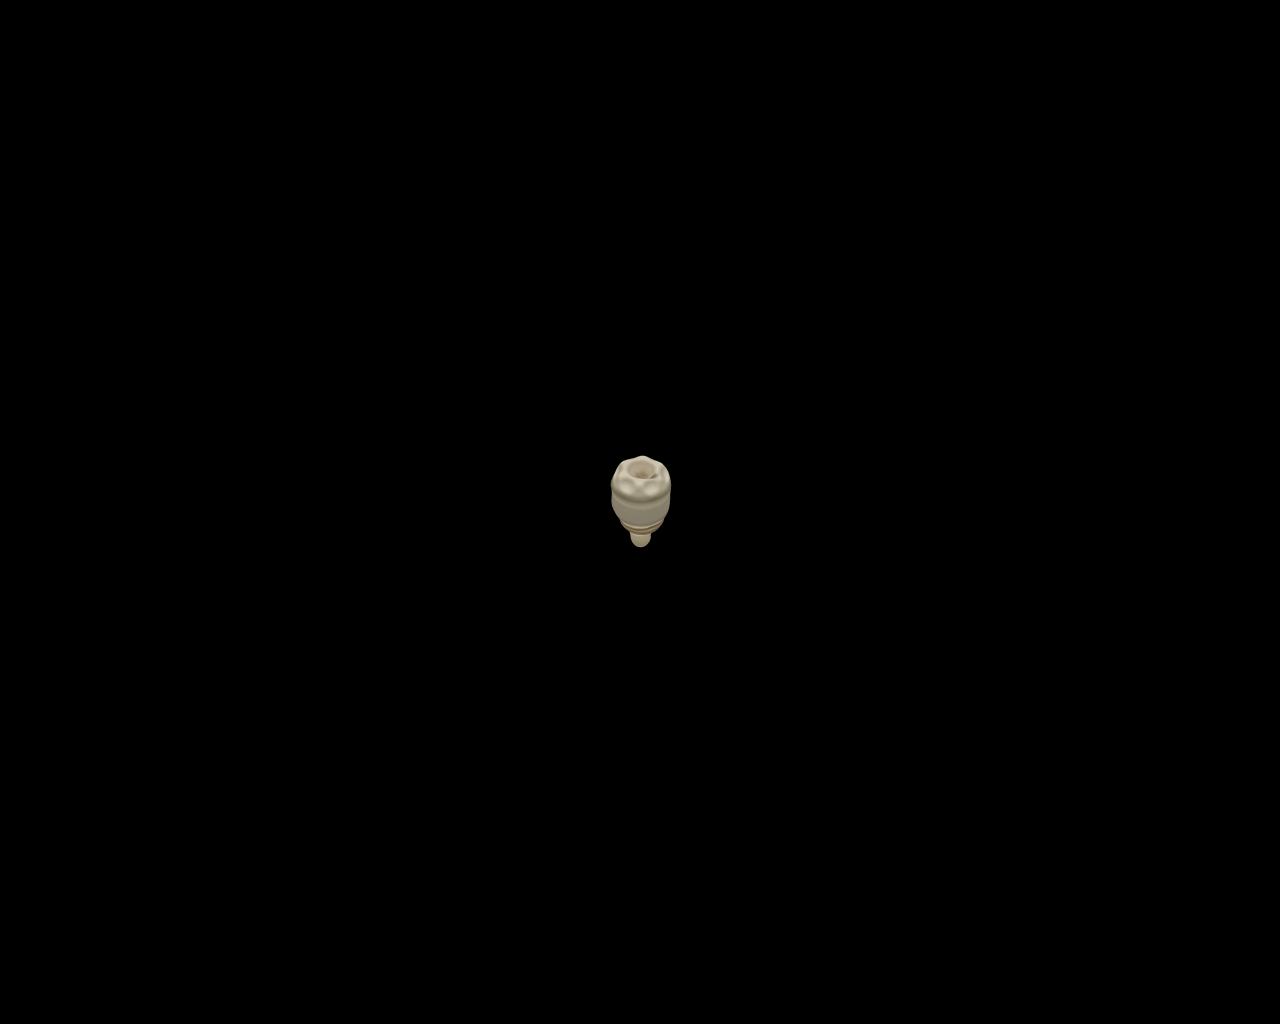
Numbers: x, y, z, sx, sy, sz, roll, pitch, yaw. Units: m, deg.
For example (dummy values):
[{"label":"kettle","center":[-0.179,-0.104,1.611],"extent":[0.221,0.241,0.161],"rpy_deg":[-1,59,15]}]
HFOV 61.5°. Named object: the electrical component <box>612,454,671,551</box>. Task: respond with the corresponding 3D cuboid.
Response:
[{"label":"electrical component","center":[0.001,-0.003,0.650],"extent":[0.035,0.061,0.035],"rpy_deg":[0,40,0]}]
